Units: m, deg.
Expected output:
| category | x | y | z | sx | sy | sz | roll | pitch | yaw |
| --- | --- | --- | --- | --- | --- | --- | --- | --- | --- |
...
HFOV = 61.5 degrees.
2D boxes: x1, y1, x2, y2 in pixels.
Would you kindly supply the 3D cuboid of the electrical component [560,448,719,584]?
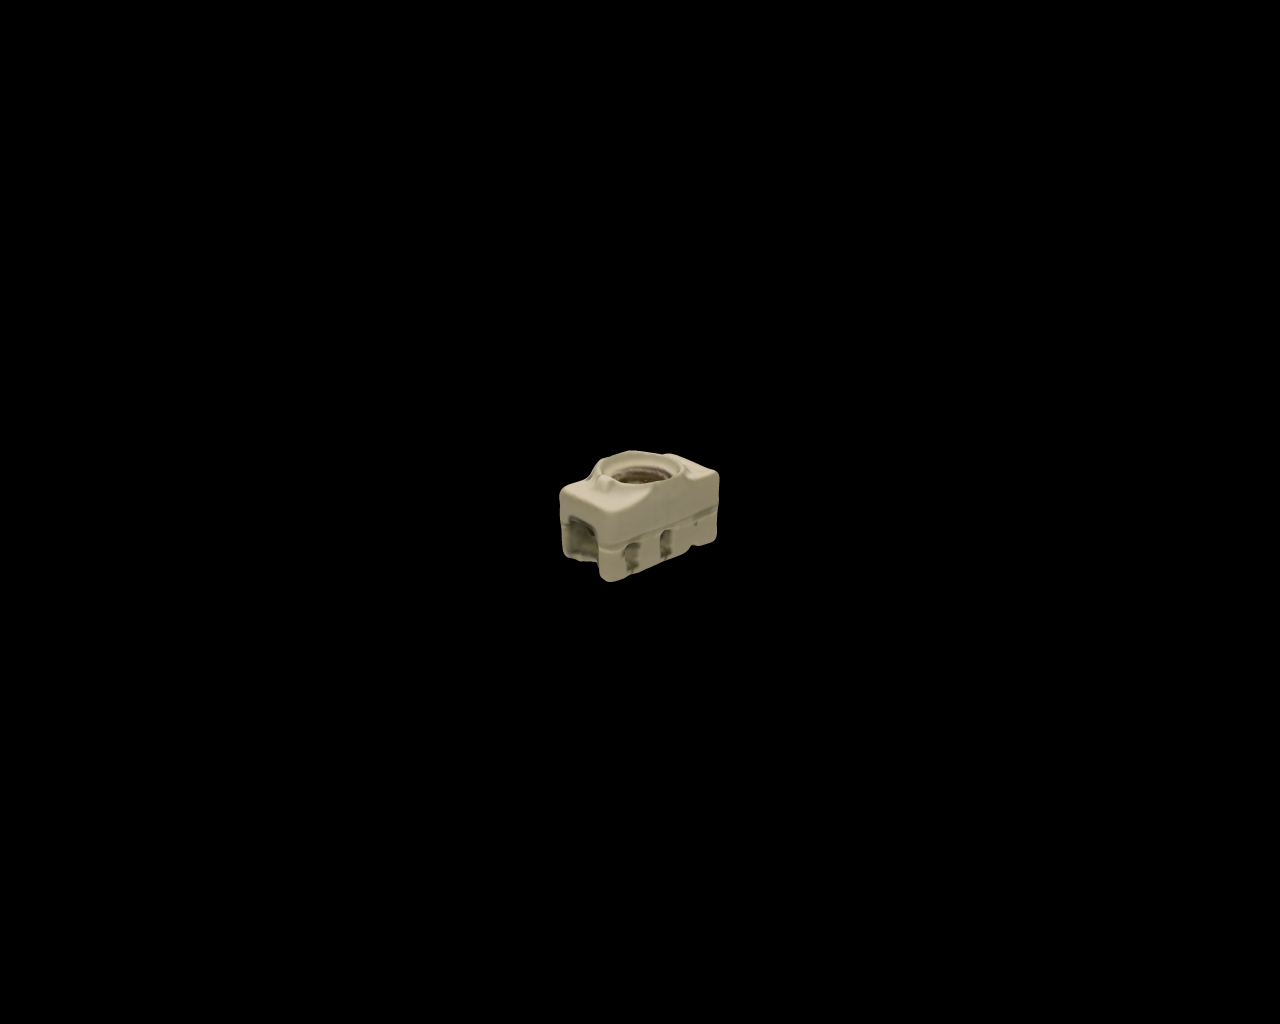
| category | x | y | z | sx | sy | sz | roll | pitch | yaw |
| --- | --- | --- | --- | --- | --- | --- | --- | --- | --- |
| electrical component | 0.001 | -0.003 | 0.650 | 0.090 | 0.055 | 0.050 | -20 | 32 | -36 |
